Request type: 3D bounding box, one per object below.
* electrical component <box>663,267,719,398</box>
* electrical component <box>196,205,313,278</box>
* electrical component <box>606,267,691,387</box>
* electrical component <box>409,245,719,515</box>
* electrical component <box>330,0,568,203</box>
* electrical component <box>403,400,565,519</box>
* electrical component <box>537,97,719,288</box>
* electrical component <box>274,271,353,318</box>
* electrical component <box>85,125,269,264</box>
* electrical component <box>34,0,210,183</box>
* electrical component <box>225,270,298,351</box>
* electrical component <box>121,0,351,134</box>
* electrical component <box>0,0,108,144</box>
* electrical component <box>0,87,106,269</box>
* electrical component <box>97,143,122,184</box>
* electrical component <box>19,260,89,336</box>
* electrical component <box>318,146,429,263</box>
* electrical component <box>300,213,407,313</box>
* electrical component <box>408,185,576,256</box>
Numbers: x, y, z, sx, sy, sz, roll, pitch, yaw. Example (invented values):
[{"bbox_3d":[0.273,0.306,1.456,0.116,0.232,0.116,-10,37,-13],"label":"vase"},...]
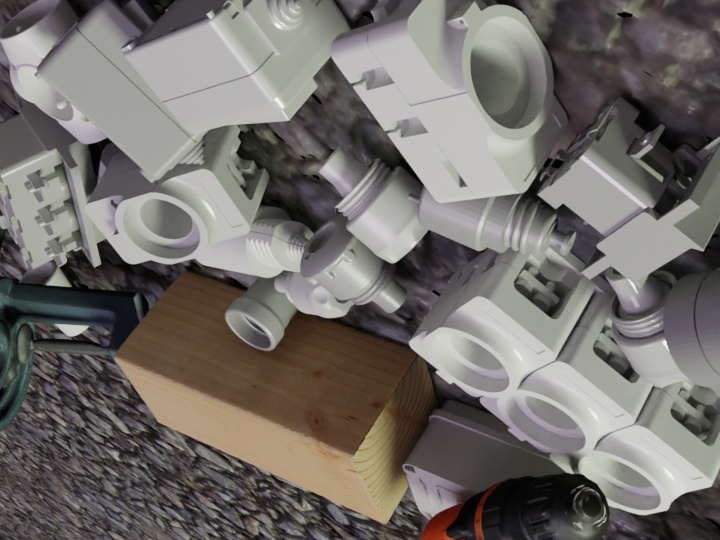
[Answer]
[{"bbox_3d":[0.201,0.050,0.464,0.138,0.052,0.074,45,150,-17],"label":"electrical component"},{"bbox_3d":[-0.061,-0.018,0.656,0.081,0.043,0.043,10,142,38],"label":"electrical component"},{"bbox_3d":[0.137,0.021,0.501,0.043,0.043,0.062,-5,130,50],"label":"electrical component"},{"bbox_3d":[0.110,0.057,0.563,0.150,0.061,0.089,39,151,-5],"label":"electrical component"},{"bbox_3d":[0.042,-0.077,0.449,0.056,0.050,0.089,-4,133,50],"label":"electrical component"},{"bbox_3d":[0.094,0.142,0.713,0.113,0.057,0.078,18,147,30],"label":"electrical component"},{"bbox_3d":[0.113,-0.034,0.447,0.064,0.042,0.081,39,151,-2],"label":"electrical component"},{"bbox_3d":[-0.031,0.011,0.676,0.061,0.035,0.035,6,140,47],"label":"electrical component"},{"bbox_3d":[-0.107,-0.042,0.624,0.089,0.055,0.050,-13,129,25],"label":"electrical component"},{"bbox_3d":[-0.111,-0.096,0.562,0.096,0.061,0.061,44,-172,-20],"label":"electrical component"},{"bbox_3d":[-0.061,0.024,0.715,0.040,0.046,0.040,27,150,17],"label":"electrical component"},{"bbox_3d":[-0.051,-0.104,0.497,0.096,0.061,0.061,-3,133,50],"label":"electrical component"},{"bbox_3d":[-0.181,-0.117,0.637,0.079,0.044,0.077,6,140,43],"label":"electrical component"},{"bbox_3d":[-0.218,-0.056,0.736,0.078,0.063,0.121,51,157,22],"label":"electrical component"},{"bbox_3d":[-0.148,-0.055,0.695,0.043,0.043,0.081,36,151,0],"label":"electrical component"},{"bbox_3d":[-0.265,0.028,0.950,0.044,0.044,0.065,7,145,42],"label":"electrical component"},{"bbox_3d":[0.007,-0.037,0.554,0.062,0.043,0.043,41,151,-7],"label":"electrical component"},{"bbox_3d":[0.000,0.000,0.618,0.062,0.048,0.048,40,152,-23],"label":"electrical component"},{"bbox_3d":[0.064,-0.027,0.510,0.078,0.040,0.040,25,150,19],"label":"electrical component"}]
